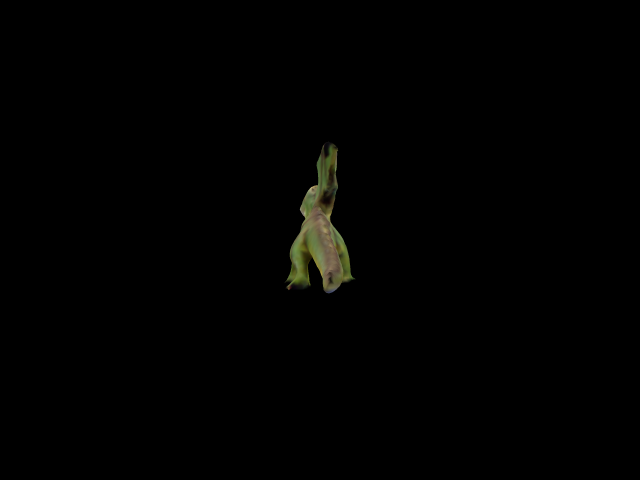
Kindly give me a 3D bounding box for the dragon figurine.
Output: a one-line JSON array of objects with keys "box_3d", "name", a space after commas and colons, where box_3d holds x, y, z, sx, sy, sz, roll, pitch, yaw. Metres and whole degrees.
[{"box_3d": [0.003, -0.043, 0.850, 0.122, 0.243, 0.409, 1, -3, -7], "name": "dragon figurine"}]
